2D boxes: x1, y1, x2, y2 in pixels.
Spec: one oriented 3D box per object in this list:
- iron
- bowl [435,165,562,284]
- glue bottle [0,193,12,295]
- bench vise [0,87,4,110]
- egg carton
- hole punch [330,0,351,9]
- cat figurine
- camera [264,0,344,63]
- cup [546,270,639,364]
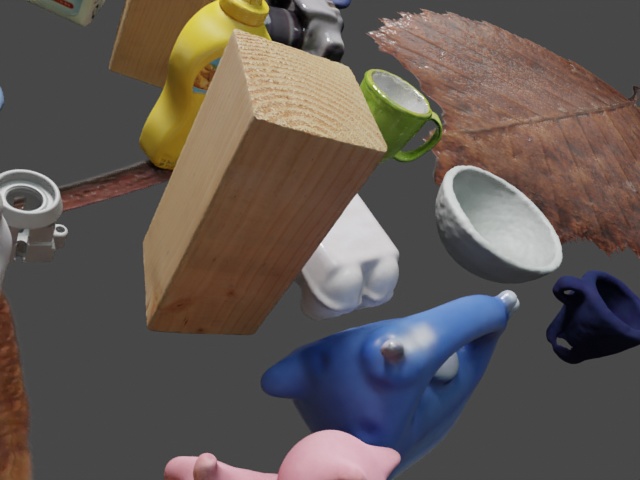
[{"bbox_3d":[0.089,0.087,0.450,0.259,0.141,0.118,-14,59,-44],"label":"iron"},{"bbox_3d":[0.198,-0.007,0.682,0.168,0.074,0.167,21,41,-19],"label":"bowl"},{"bbox_3d":[-0.181,0.016,0.295,0.037,0.173,0.078,8,46,-31],"label":"glue bottle"},{"bbox_3d":[-0.256,-0.095,0.315,0.122,0.219,0.207,23,40,-16],"label":"bench vise"},{"bbox_3d":[0.005,0.002,0.533,0.107,0.069,0.150,-10,57,-43],"label":"egg carton"},{"bbox_3d":[-0.007,-0.372,0.892,0.101,0.091,0.108,25,39,-14],"label":"hole punch"},{"bbox_3d":[-0.019,0.144,0.329,0.128,0.117,0.067,19,41,-20],"label":"cat figurine"},{"bbox_3d":[-0.048,-0.291,0.770,0.137,0.100,0.143,-5,54,-40],"label":"camera"},{"bbox_3d":[0.288,0.090,0.634,0.118,0.095,0.091,25,39,-13],"label":"cup"}]
